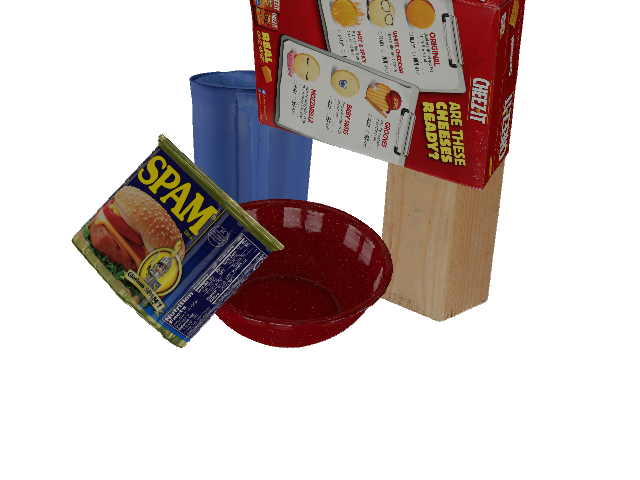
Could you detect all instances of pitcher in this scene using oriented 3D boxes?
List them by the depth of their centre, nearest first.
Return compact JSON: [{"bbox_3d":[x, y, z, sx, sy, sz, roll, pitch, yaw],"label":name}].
[{"bbox_3d":[-0.073,-0.054,1.124,0.145,0.243,0.148,16,21,40],"label":"pitcher"}]

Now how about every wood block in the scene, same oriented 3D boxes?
[{"bbox_3d":[0.127,-0.033,1.115,0.090,0.206,0.090,21,26,39],"label":"wood block"}]

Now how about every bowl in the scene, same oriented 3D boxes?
[{"bbox_3d":[-0.026,0.033,0.831,0.162,0.055,0.162,3,36,-2],"label":"bowl"}]

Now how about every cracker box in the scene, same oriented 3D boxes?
[{"bbox_3d":[0.050,-0.150,0.863,0.214,0.164,0.072,18,44,22],"label":"cracker box"}]

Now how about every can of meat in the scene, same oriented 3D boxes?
[{"bbox_3d":[-0.086,0.000,0.623,0.102,0.084,0.057,42,-2,37],"label":"can of meat"}]
